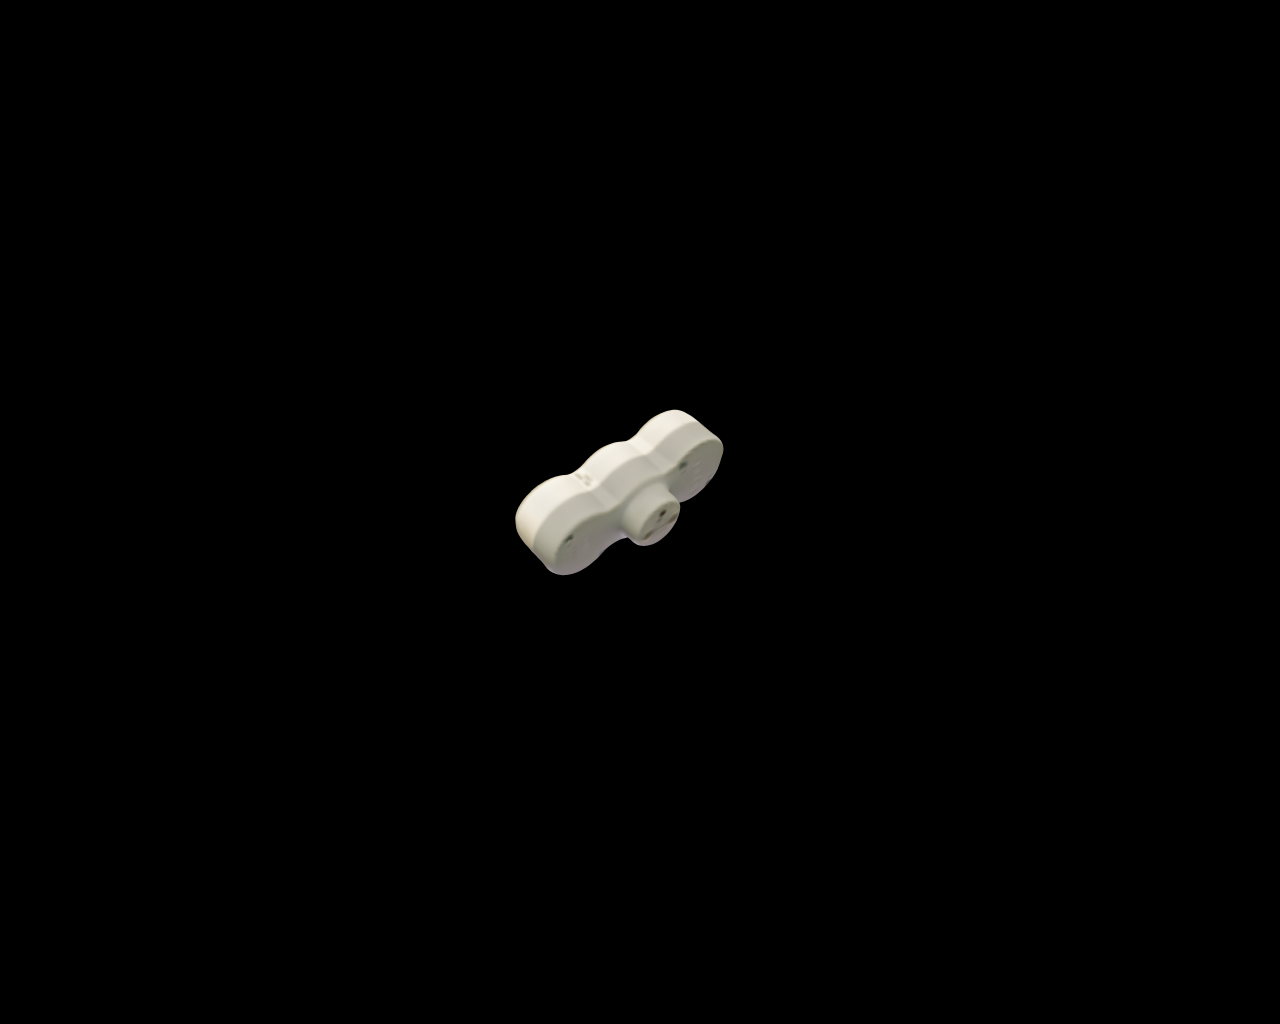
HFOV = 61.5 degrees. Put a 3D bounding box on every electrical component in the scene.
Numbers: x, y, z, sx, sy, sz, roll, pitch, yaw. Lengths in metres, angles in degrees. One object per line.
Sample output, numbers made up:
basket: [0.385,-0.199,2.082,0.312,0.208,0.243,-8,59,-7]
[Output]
electrical component: [0.001,-0.003,0.650,0.138,0.052,0.074,-33,58,-24]
